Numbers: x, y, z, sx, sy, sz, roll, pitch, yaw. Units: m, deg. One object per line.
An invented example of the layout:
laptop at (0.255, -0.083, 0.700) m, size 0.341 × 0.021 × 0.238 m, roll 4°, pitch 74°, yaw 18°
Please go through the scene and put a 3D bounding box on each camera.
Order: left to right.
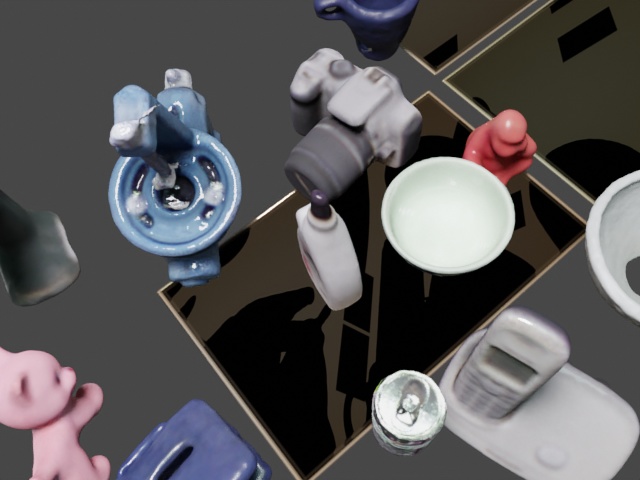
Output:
camera at (0.015, -0.116, 0.591) m, size 0.143 × 0.101 × 0.137 m, roll 37°, pitch 73°, yaw 19°

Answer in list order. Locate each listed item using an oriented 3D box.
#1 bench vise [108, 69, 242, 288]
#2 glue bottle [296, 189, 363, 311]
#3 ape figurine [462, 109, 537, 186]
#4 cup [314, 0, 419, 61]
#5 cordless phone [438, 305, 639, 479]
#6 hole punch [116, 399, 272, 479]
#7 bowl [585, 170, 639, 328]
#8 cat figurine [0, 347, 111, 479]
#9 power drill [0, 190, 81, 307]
bench vise at (-0.148, -0.082, 0.521) m, size 0.121 × 0.220 × 0.207 m, roll -23°, pitch 65°, yaw -6°
glue bottle at (0.005, 0.002, 0.497) m, size 0.037 × 0.173 × 0.078 m, roll -30°, pitch 66°, yaw -9°
ape figurine at (0.180, -0.094, 0.574) m, size 0.077 × 0.092 × 0.076 m, roll -4°, pitch 65°, yaw 2°
cup at (0.054, -0.251, 0.655) m, size 0.117 × 0.095 × 0.091 m, roll -11°, pitch 65°, yaw -1°
cordless phone at (0.168, 0.118, 0.425) m, size 0.147 × 0.185 × 0.094 m, roll 27°, pitch 70°, yaw 16°
hole punch at (-0.109, 0.193, 0.461) m, size 0.101 × 0.091 × 0.109 m, roll 37°, pitch 73°, yaw 19°
bowl at (0.317, 0.021, 0.521) m, size 0.167 × 0.075 × 0.167 m, roll -1°, pitch 65°, yaw 3°
cat figurine at (-0.233, 0.148, 0.476) m, size 0.067 × 0.118 × 0.127 m, roll -17°, pitch 65°, yaw -4°
power drill at (-0.302, -0.020, 0.509) m, size 0.076 × 0.208 × 0.229 m, roll -30°, pitch 66°, yaw -10°
